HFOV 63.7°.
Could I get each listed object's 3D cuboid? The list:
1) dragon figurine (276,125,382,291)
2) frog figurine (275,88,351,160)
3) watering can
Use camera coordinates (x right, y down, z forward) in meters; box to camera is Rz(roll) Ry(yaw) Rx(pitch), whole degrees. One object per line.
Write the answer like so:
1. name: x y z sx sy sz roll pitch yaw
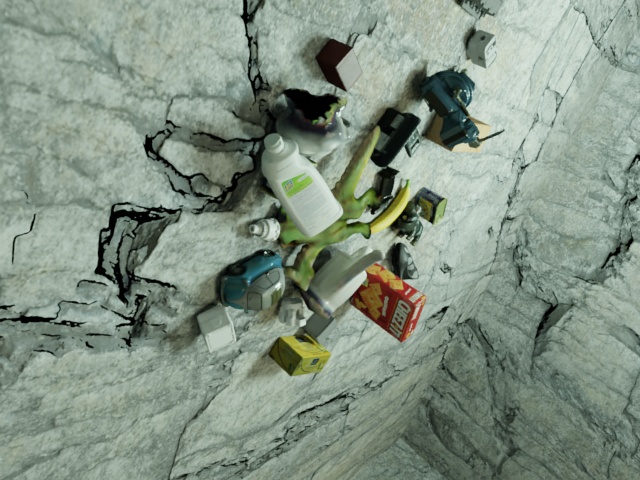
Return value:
1. dragon figurine: 0.004 -0.058 1.154 0.245 0.124 0.401 -19 132 -36
2. frog figurine: -0.013 -0.193 0.969 0.137 0.125 0.156 -9 147 -9
3. watering can: 0.053 0.096 1.286 0.225 0.104 0.346 -45 -178 -7
